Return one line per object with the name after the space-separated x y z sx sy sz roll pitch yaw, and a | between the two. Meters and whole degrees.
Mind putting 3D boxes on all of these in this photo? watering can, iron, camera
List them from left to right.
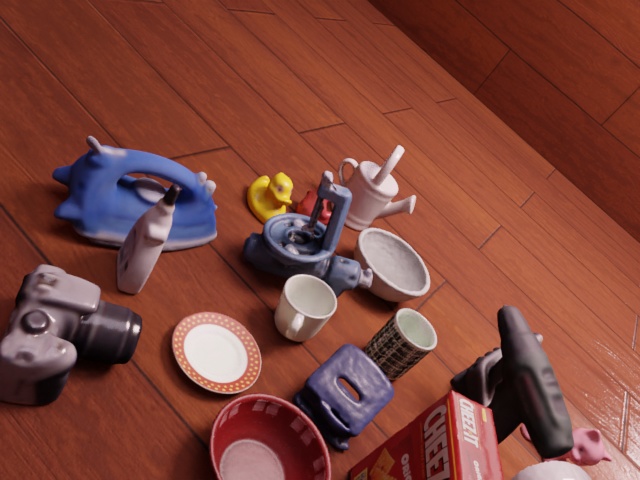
-0.272 0.102 0.636 0.137 0.100 0.143 21 37 -26 | camera
-0.242 -0.069 0.837 0.259 0.141 0.118 10 42 -37 | iron
0.121 -0.115 1.200 0.173 0.194 0.101 27 34 -18 | watering can

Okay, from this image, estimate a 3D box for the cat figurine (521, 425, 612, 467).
0.446 0.354 1.018 0.067 0.117 0.127 -4 52 -47 | cat figurine

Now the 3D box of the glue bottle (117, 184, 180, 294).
-0.222 -0.009 0.753 0.037 0.173 0.078 16 39 -31 | glue bottle

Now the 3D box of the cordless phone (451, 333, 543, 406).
0.339 0.222 1.011 0.148 0.185 0.094 -14 59 -51 | cordless phone

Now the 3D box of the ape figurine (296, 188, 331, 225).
0.000 -0.075 1.126 0.076 0.092 0.077 6 45 -40 | ape figurine

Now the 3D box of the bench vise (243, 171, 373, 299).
0.007 -0.005 0.930 0.208 0.219 0.121 20 37 -27 | bench vise

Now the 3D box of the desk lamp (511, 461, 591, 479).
0.261 0.402 0.689 0.118 0.213 0.203 31 33 -11 | desk lamp

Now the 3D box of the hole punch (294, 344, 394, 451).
0.036 0.219 0.806 0.108 0.091 0.101 45 33 10 | hole punch

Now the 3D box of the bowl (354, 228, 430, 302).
0.125 0.060 1.101 0.168 0.074 0.167 26 35 -19 | bowl

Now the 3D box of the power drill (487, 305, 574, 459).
0.286 0.249 0.905 0.076 0.208 0.229 10 43 -37 | power drill

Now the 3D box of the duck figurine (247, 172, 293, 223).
-0.085 -0.088 1.065 0.078 0.086 0.104 6 45 -40 | duck figurine
